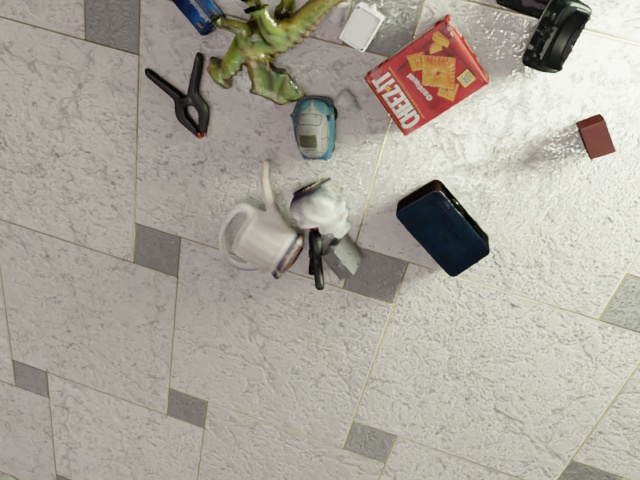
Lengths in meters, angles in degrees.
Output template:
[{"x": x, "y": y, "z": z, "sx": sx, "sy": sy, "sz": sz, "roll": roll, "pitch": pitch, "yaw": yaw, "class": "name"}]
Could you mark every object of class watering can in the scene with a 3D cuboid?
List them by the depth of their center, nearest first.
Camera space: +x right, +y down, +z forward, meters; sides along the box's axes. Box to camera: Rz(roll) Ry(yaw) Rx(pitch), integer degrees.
[{"x": -0.140, "y": -0.032, "z": 1.369, "sx": 0.224, "sy": 0.106, "sz": 0.341, "roll": 31, "pitch": 122, "yaw": -3, "class": "watering can"}]

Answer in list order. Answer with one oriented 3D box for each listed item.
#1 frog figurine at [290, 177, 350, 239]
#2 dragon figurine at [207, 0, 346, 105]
[{"x": 0.004, "y": -0.066, "z": 1.307, "sx": 0.137, "sy": 0.123, "sz": 0.159, "roll": -27, "pitch": 97, "yaw": 6, "class": "frog figurine"}, {"x": -0.093, "y": -0.425, "z": 1.163, "sx": 0.410, "sy": 0.125, "sz": 0.237, "roll": 1, "pitch": 130, "yaw": 21, "class": "dragon figurine"}]
